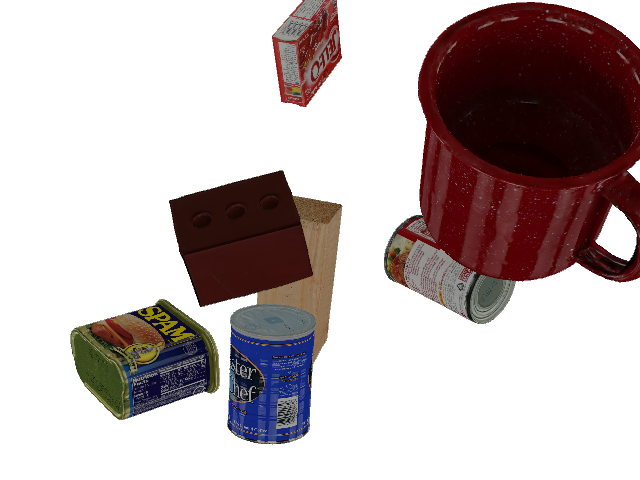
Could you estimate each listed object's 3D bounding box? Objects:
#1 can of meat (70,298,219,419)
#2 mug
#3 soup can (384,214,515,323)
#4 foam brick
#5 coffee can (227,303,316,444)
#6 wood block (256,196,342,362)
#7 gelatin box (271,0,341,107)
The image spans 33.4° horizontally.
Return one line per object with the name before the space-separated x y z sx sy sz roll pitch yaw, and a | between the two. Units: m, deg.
can of meat | -0.144 0.095 0.864 0.083 0.057 0.102 -16 27 -33
mug | 0.092 -0.029 0.436 0.093 0.117 0.081 -37 -26 -21
soup can | 0.117 0.025 0.965 0.068 0.068 0.102 0 21 -47
foam brick | -0.049 -0.001 0.677 0.078 0.051 0.053 -16 44 -4
coffee can | -0.060 0.160 1.289 0.103 0.140 0.103 3 17 -1
wood block | -0.032 0.052 1.465 0.090 0.206 0.090 10 22 10
gelatin box | -0.010 -0.181 1.006 0.030 0.073 0.089 14 46 21
